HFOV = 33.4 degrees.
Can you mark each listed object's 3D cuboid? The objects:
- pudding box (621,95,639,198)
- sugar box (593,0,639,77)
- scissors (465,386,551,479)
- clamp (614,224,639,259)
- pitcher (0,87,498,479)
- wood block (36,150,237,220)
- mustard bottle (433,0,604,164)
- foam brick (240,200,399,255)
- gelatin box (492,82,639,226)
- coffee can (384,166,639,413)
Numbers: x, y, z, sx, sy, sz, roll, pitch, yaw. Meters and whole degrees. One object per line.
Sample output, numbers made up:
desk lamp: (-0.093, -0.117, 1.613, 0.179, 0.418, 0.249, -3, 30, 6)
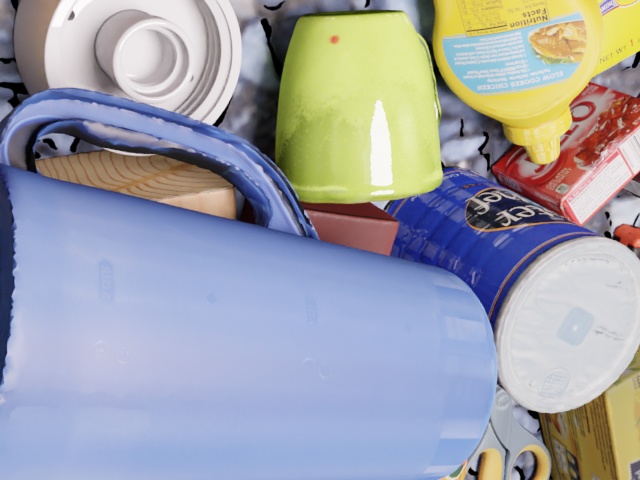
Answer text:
pudding box: (0.245, -0.072, 0.694, 0.039, 0.090, 0.113, 37, 91, -34)
sugar box: (0.160, -0.194, 0.628, 0.093, 0.048, 0.176, -30, 122, -14)
scissors: (0.141, 0.117, 0.761, 0.096, 0.016, 0.202, 4, 108, -31)
clamp: (0.264, 0.054, 0.786, 0.120, 0.039, 0.171, -30, 120, -15)
pitcher: (-0.044, 0.040, 0.468, 0.242, 0.145, 0.149, 9, 117, -33)
wood block: (-0.095, 0.062, 0.571, 0.090, 0.090, 0.206, -11, 115, -23)
mustard bottle: (0.109, -0.128, 0.605, 0.096, 0.058, 0.191, -8, 122, 21)
foam brick: (-0.004, 0.001, 0.617, 0.078, 0.051, 0.053, 8, 107, -30)
gelatin box: (0.163, -0.055, 0.668, 0.089, 0.073, 0.030, -42, 123, -6)
coffee can: (0.108, 0.024, 0.631, 0.102, 0.140, 0.103, -10, 114, -24)
